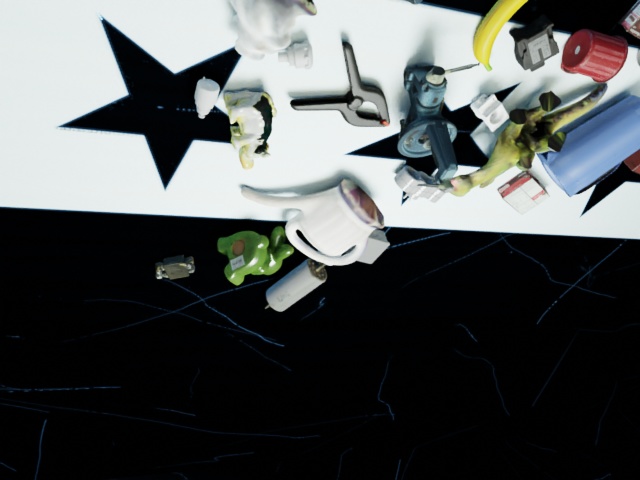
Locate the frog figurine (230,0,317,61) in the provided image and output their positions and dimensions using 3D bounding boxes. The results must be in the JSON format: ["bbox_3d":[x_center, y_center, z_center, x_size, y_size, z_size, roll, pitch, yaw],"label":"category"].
[{"bbox_3d":[-0.099,-0.357,0.815,0.157,0.125,0.136,-33,103,34],"label":"frog figurine"}]

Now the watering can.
[{"bbox_3d":[0.004,-0.060,1.196,0.222,0.106,0.343,-36,126,22],"label":"watering can"}]

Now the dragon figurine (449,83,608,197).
[{"bbox_3d":[0.443,-0.206,1.151,0.414,0.123,0.239,-28,171,-20],"label":"dragon figurine"}]
